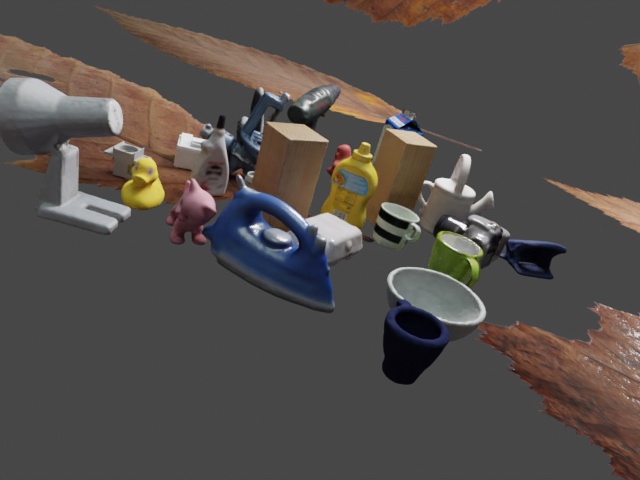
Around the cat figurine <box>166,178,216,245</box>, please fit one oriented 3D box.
[{"bbox_3d":[-0.220,-0.056,0.989,0.067,0.118,0.127,4,28,-26],"label":"cat figurine"}]

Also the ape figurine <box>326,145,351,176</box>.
[{"bbox_3d":[0.056,-0.207,1.502,0.076,0.092,0.078,26,27,19],"label":"ape figurine"}]

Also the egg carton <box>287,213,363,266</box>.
[{"bbox_3d":[0.010,0.004,1.069,0.107,0.069,0.151,30,28,25],"label":"egg carton"}]

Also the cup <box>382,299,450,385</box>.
[{"bbox_3d":[0.121,0.148,0.816,0.092,0.095,0.117,9,26,-17],"label":"cup"}]

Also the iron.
[{"bbox_3d":[-0.065,0.001,0.943,0.257,0.141,0.119,28,27,22],"label":"iron"}]

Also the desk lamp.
[{"bbox_3d":[-0.409,-0.142,0.933,0.203,0.213,0.118,16,25,-3],"label":"desk lamp"}]

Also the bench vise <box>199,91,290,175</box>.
[{"bbox_3d":[-0.155,-0.232,1.269,0.208,0.220,0.121,7,27,-21],"label":"bench vise"}]

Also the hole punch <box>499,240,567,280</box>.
[{"bbox_3d":[0.479,0.026,1.294,0.109,0.091,0.101,8,27,-18],"label":"hole punch"}]

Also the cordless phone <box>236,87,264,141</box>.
[{"bbox_3d":[-0.160,-0.299,1.442,0.094,0.185,0.147,10,26,-15],"label":"cordless phone"}]

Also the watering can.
[{"bbox_3d":[0.319,-0.107,1.343,0.173,0.194,0.100,8,26,-18],"label":"watering can"}]

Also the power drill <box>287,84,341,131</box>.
[{"bbox_3d":[-0.024,-0.305,1.512,0.075,0.208,0.230,24,26,15],"label":"power drill"}]

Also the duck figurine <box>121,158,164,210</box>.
[{"bbox_3d":[-0.328,-0.114,1.075,0.077,0.086,0.104,16,25,-3],"label":"duck figurine"}]

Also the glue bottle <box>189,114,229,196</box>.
[{"bbox_3d":[-0.215,-0.172,1.163,0.078,0.173,0.037,-5,33,-38],"label":"glue bottle"}]

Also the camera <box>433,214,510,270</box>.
[{"bbox_3d":[0.333,-0.013,1.271,0.136,0.101,0.144,32,29,29],"label":"camera"}]

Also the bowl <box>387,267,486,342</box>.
[{"bbox_3d":[0.181,0.117,0.940,0.167,0.075,0.167,14,25,-7],"label":"bowl"}]
